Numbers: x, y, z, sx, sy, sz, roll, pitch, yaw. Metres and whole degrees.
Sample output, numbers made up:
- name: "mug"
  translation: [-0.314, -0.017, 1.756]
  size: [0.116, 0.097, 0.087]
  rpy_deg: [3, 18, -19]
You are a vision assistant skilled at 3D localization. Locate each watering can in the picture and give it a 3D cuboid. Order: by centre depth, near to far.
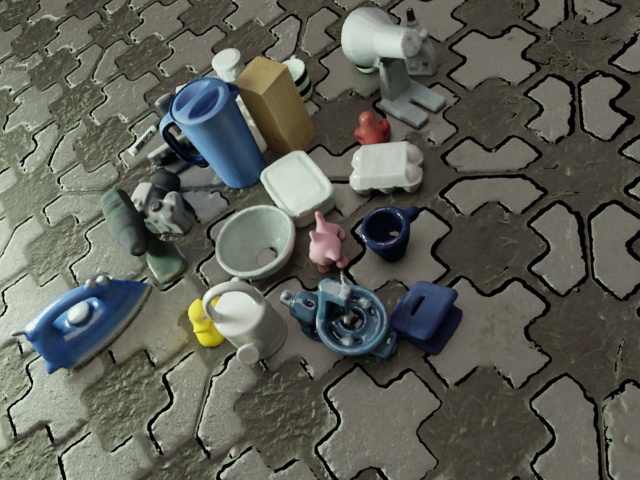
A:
- name: "watering can"
  translation: [-0.132, 0.136, 1.007]
  size: [0.101, 0.194, 0.172]
  rpy_deg: [-40, 55, -8]

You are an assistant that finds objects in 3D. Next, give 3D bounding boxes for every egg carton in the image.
- name: "egg carton"
  translation: [0.137, -0.145, 1.171]
  size: [0.150, 0.070, 0.107]
  rpy_deg: [-4, 58, 17]

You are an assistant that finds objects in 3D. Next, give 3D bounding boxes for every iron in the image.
- name: "iron"
  translation: [-0.478, 0.143, 1.154]
  size: [0.258, 0.142, 0.118]
  rpy_deg: [-40, 55, -9]

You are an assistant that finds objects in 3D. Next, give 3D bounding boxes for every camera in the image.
- name: "camera"
  translation: [-0.356, -0.095, 1.290]
  size: [0.142, 0.101, 0.137]
  rpy_deg: [4, 60, 21]

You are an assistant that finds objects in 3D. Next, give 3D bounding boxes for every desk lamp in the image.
- name: "desk lamp"
  translation: [0.158, -0.379, 1.225]
  size: [0.118, 0.214, 0.202]
  rpy_deg: [-44, 55, -11]

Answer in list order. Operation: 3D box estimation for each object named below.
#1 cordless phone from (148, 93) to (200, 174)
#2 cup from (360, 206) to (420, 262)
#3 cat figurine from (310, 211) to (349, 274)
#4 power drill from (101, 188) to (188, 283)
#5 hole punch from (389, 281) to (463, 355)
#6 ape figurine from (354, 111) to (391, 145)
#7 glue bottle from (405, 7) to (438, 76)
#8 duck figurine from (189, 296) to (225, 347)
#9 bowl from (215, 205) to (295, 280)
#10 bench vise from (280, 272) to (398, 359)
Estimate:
- name: "cordless phone"
  translation: [-0.356, -0.254, 1.340]
  size: [0.147, 0.185, 0.094]
  rpy_deg: [-36, 54, -5]
- name: "cup"
  translation: [0.139, -0.009, 1.067]
  size: [0.118, 0.095, 0.091]
  rpy_deg: [-33, 54, -3]
- name: "cat figurine"
  translation: [0.010, 0.004, 1.089]
  size: [0.067, 0.118, 0.127]
  rpy_deg: [-15, 55, 10]
- name: "power drill"
  translation: [-0.359, -0.002, 1.164]
  size: [0.076, 0.209, 0.229]
  rpy_deg: [-39, 54, -7]
- name: "hole punch"
  translation: [0.175, 0.125, 0.971]
  size: [0.100, 0.091, 0.109]
  rpy_deg: [26, 70, 31]
- name: "ape figurine"
  translation: [0.109, -0.240, 1.228]
  size: [0.077, 0.092, 0.076]
  rpy_deg: [-5, 57, 16]
- name: "glue bottle"
  translation: [0.213, -0.441, 1.270]
  size: [0.078, 0.173, 0.037]
  rpy_deg: [12, 63, 25]
- name: "duck figurine"
  translation: [-0.219, 0.144, 1.099]
  size: [0.077, 0.086, 0.104]
  rpy_deg: [-9, 56, 13]
- name: "bowl"
  translation: [-0.120, 0.016, 1.153]
  size: [0.167, 0.075, 0.167]
  rpy_deg: [-9, 56, 14]
- name: "bench vise"
  translation: [0.014, 0.124, 0.948]
  size: [0.207, 0.220, 0.121]
  rpy_deg: [-1, 58, 19]
